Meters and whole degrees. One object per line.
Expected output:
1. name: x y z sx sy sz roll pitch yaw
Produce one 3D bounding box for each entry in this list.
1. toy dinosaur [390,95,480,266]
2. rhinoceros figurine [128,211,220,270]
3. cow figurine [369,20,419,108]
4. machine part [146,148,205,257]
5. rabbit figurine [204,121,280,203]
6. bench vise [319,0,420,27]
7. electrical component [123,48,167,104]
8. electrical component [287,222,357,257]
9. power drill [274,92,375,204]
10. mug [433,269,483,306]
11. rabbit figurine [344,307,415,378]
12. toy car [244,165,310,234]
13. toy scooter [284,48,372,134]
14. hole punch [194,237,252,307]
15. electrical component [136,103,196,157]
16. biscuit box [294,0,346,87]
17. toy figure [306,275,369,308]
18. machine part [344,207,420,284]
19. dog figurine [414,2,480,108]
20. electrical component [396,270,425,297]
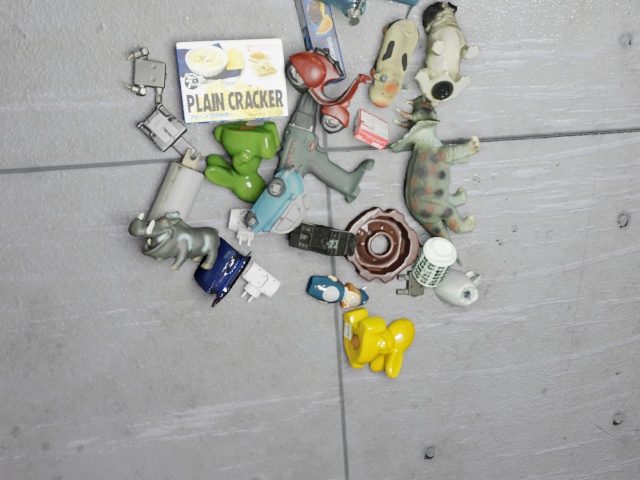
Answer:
1. toy dinosaur: 0.253 -0.124 1.223 0.192 0.131 0.404 -2 103 1
2. rhinoceros figurine: -0.286 0.000 1.072 0.190 0.073 0.112 10 102 -40
3. cow figurine: 0.160 -0.378 1.157 0.085 0.127 0.194 18 91 -11
4. machine part: -0.306 -0.075 1.125 0.079 0.079 0.243 23 92 -14
5. rabbit figurine: -0.161 -0.154 1.127 0.159 0.121 0.170 -2 116 -6
6. bench vise: 0.117 -0.529 1.111 0.240 0.129 0.224 6 59 -23
7. electrical component: -0.354 -0.336 1.095 0.078 0.045 0.102 10 96 -12
8. electrical component: -0.002 -0.004 1.171 0.115 0.134 0.058 9 94 -56
9. power drill: 0.013 -0.187 1.177 0.207 0.086 0.232 24 94 -18
10. mug: 0.339 0.114 1.273 0.110 0.107 0.080 -25 104 -6
11. rabbit figurine: 0.151 0.236 1.250 0.173 0.122 0.162 -6 93 -30
12. toy car: -0.077 -0.068 1.101 0.103 0.109 0.161 36 105 -2
13. toy scooter: 0.023 -0.321 1.093 0.135 0.075 0.183 -35 98 18
14. hole punch: -0.212 0.060 1.150 0.092 0.116 0.142 37 89 -6
15. electrical component: -0.313 -0.217 1.120 0.075 0.048 0.119 -42 102 -3
16. biscuit box: 0.000 -0.434 1.149 0.063 0.059 0.202 -17 101 -10
17. toy figure: 0.045 0.124 1.241 0.154 0.058 0.064 17 132 -15
18. machine part: 0.136 0.009 1.243 0.179 0.056 0.179 -1 98 -11
19. dog figurine: 0.262 -0.410 1.183 0.121 0.191 0.172 14 133 -16
20. electrical component: 0.230 0.105 1.293 0.094 0.021 0.063 -1 98 -13
